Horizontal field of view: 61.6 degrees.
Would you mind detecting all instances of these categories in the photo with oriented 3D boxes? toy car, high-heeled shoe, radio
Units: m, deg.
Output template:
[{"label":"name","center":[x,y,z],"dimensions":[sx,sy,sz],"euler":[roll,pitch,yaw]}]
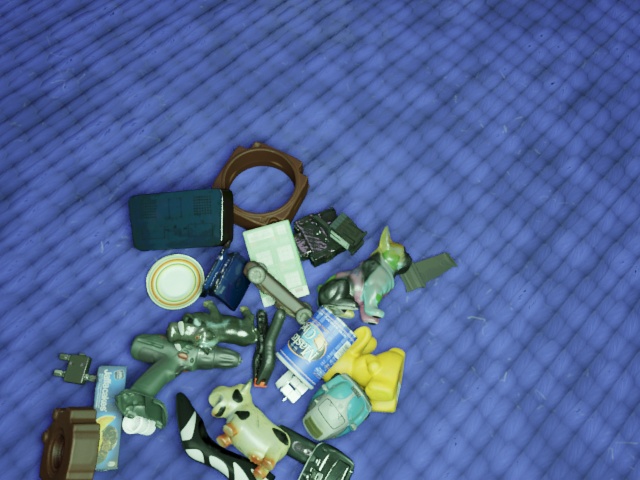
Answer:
[{"label":"toy car","center":[-0.087,0.121,1.175],"dimensions":[0.202,0.089,0.053],"euler":[43,88,-6]},{"label":"toy car","center":[0.017,0.343,1.066],"dimensions":[0.103,0.161,0.109],"euler":[-18,66,-51]},{"label":"high-heeled shoe","center":[-0.193,0.404,1.079],"dimensions":[0.145,0.086,0.249],"euler":[-20,76,-11]},{"label":"radio","center":[-0.312,-0.045,1.219],"dimensions":[0.230,0.073,0.131],"euler":[-4,90,13]}]

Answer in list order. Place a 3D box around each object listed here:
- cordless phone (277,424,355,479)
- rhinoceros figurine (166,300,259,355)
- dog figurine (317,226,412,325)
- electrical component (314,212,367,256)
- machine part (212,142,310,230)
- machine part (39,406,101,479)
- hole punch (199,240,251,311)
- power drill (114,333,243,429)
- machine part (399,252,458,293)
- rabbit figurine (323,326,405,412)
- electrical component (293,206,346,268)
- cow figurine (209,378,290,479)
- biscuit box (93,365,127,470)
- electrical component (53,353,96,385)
[{"label":"cordless phone","center":[-0.038,0.463,1.073],"dimensions":[0.184,0.088,0.146],"euler":[22,69,19]},{"label":"rhinoceros figurine","center":[-0.225,0.191,1.129],"dimensions":[0.190,0.073,0.112],"euler":[7,40,-23]},{"label":"dog figurine","center":[0.104,0.072,1.214],"dimensions":[0.192,0.108,0.219],"euler":[13,66,7]},{"label":"electrical component","center":[0.045,-0.024,1.211],"dimensions":[0.119,0.074,0.048],"euler":[39,71,16]},{"label":"machine part","center":[-0.142,-0.124,1.297],"dimensions":[0.202,0.087,0.201],"euler":[25,69,9]},{"label":"machine part","center":[-0.480,0.403,1.025],"dimensions":[0.056,0.179,0.179],"euler":[18,60,-40]},{"label":"hole punch","center":[-0.205,0.088,1.195],"dimensions":[0.092,0.115,0.142],"euler":[28,70,0]},{"label":"power drill","center":[-0.296,0.273,1.090],"dimensions":[0.232,0.085,0.207],"euler":[13,38,8]},{"label":"machine part","center":[0.252,0.068,1.261],"dimensions":[0.139,0.039,0.084],"euler":[-19,64,-9]},{"label":"rabbit figurine","center":[0.087,0.267,1.134],"dimensions":[0.173,0.121,0.162],"euler":[3,63,19]},{"label":"electrical component","center":[-0.003,-0.004,1.269],"dimensions":[0.134,0.058,0.115],"euler":[-26,69,-13]},{"label":"cow figurine","center":[-0.143,0.363,1.073],"dimensions":[0.195,0.085,0.127],"euler":[37,34,13]},{"label":"biscuit box","center":[-0.432,0.358,1.090],"dimensions":[0.059,0.063,0.202],"euler":[6,66,-20]},{"label":"electrical component","center":[-0.517,0.274,1.149],"dimensions":[0.094,0.021,0.063],"euler":[9,67,2]}]
